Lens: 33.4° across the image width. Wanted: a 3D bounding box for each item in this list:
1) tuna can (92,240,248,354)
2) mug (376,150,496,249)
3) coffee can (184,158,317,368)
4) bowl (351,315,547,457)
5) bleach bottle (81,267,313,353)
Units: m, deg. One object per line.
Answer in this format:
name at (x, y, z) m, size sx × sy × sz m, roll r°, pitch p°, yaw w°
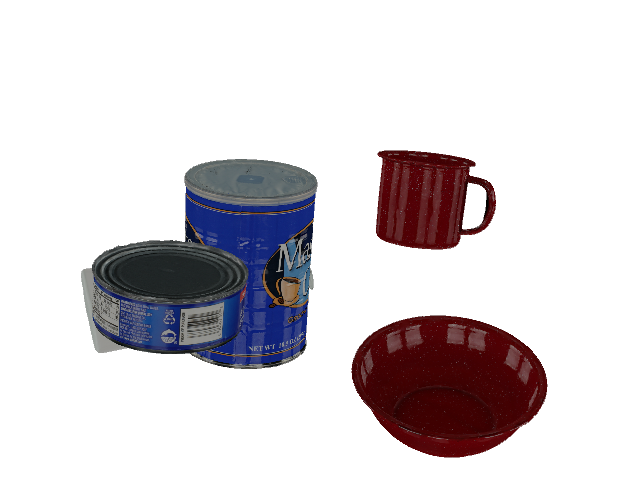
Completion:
tuna can at (-0.084, 0.030, 0.594) m, size 0.086 × 0.034 × 0.086 m, roll 5°, pitch 20°, yaw -2°
mug at (0.108, -0.037, 1.010) m, size 0.117 × 0.081 × 0.093 m, roll 9°, pitch 12°, yaw 17°
coffee can at (-0.058, 0.016, 0.846) m, size 0.103 × 0.140 × 0.103 m, roll 3°, pitch 20°, yaw -1°
bowl at (0.106, 0.131, 0.897) m, size 0.162 × 0.055 × 0.162 m, roll 1°, pitch 33°, yaw -1°
bleach bottle at (-0.134, 0.058, 1.192) m, size 0.250 × 0.068 × 0.103 m, roll -10°, pitch 36°, yaw -15°
